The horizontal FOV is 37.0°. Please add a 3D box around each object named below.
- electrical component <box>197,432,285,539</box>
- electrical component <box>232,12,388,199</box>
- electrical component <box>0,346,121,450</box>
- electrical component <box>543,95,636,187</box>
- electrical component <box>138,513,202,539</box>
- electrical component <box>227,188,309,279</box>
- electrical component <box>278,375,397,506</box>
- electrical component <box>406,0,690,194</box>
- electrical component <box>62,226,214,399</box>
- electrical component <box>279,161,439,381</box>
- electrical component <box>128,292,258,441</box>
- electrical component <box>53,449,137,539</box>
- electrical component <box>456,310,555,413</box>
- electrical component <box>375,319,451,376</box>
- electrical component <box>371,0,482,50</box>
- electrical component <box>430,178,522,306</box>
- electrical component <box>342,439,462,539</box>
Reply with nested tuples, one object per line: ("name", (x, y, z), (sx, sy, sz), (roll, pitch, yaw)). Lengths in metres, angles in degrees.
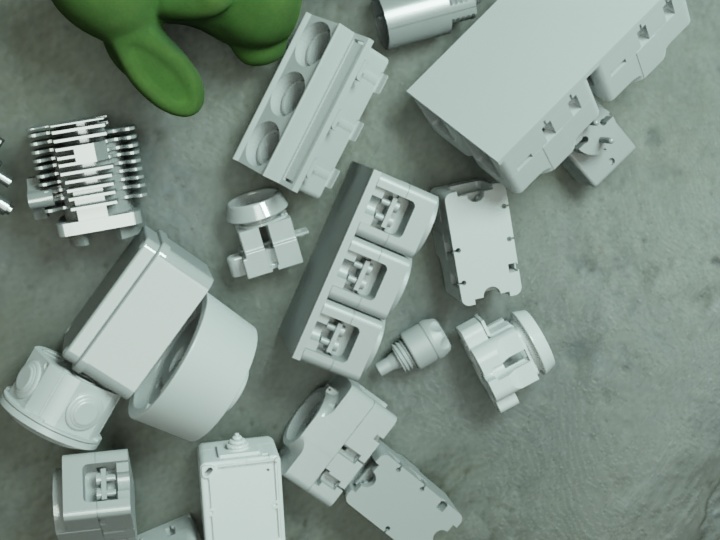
("electrical component", (-0.095, 0.172, 0.850), (0.062, 0.061, 0.096), (-5, 101, -11))
("electrical component", (-0.034, -0.120, 0.806), (0.063, 0.079, 0.121), (23, 95, -44))
("electrical component", (-0.222, 0.096, 0.803), (0.080, 0.080, 0.051), (30, 88, -14))
("electrical component", (0.177, -0.110, 0.846), (0.047, 0.076, 0.083), (-44, 104, -1))
("electrical component", (-0.147, 0.287, 0.859), (0.089, 0.062, 0.150), (-22, 103, -7))
("electrical component", (-0.075, -0.030, 0.828), (0.066, 0.048, 0.055), (-17, 110, -8))
("electrical component", (-0.023, 0.132, 0.862), (0.056, 0.050, 0.089), (37, 91, -15))
("electrical component", (0.143, -0.158, 0.809), (0.186, 0.105, 0.060), (-45, 145, -1))
("electrical component", (-0.167, 0.029, 0.803), (0.057, 0.078, 0.113), (36, 91, -17))
("electrical component", (0.000, 0.000, 0.824), (0.062, 0.089, 0.150), (23, 95, -14))
("electrical component", (-0.119, 0.076, 0.808), (0.060, 0.108, 0.108), (32, 92, -20))
("electrical component", (-0.200, 0.174, 0.812), (0.056, 0.089, 0.050), (-4, 62, -10))
("electrical component", (0.121, 0.068, 0.876), (0.057, 0.058, 0.078), (-28, 103, -2))
("electrical component", (0.041, 0.066, 0.872), (0.061, 0.035, 0.035), (-30, 104, -2))
("electrical component", (0.054, -0.200, 0.824), (0.081, 0.043, 0.043), (-16, 102, -8))
("electrical component", (0.090, -0.024, 0.854), (0.050, 0.056, 0.089), (-13, 102, -9))
("electrical component", (0.030, 0.184, 0.879), (0.089, 0.056, 0.050), (41, 90, -15))
